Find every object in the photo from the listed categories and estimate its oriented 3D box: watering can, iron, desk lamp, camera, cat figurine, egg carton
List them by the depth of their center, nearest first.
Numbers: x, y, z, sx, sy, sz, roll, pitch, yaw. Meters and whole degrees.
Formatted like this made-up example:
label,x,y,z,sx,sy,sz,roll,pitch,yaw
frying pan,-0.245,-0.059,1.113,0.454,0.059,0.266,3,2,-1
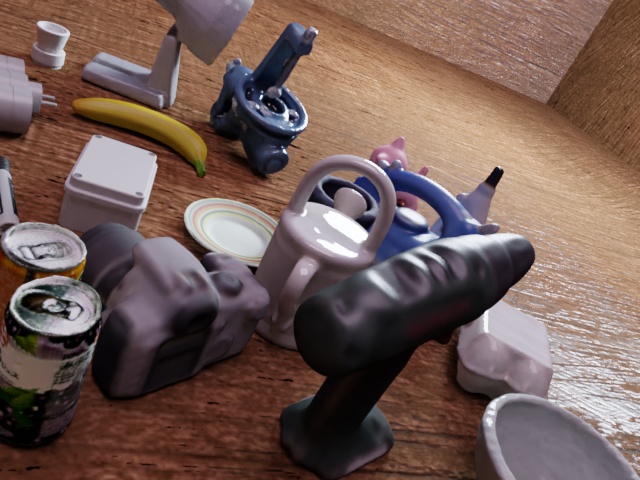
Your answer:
label,x,y,z,sx,sy,sz,roll,pitch,yaw
camera,-0.133,0.038,0.480,0.136,0.101,0.144,42,31,26
watering can,0.003,0.001,0.561,0.101,0.194,0.172,18,29,-16
egg carton,0.210,0.127,0.664,0.107,0.069,0.150,29,28,2
iron,0.116,-0.030,0.768,0.119,0.141,0.257,-8,44,-48
desk lamp,-0.228,-0.314,0.870,0.204,0.213,0.118,19,29,-16
cat figurine,0.122,-0.108,0.932,0.128,0.117,0.067,8,33,-32

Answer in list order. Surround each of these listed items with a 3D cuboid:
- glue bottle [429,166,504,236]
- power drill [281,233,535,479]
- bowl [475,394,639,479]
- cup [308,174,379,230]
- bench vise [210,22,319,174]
label,x,y,z,sx,sy,sz,roll,pitch,yaw
glue bottle,0.211,-0.032,0.821,0.037,0.173,0.078,-1,39,-42
power drill,0.059,0.085,0.453,0.230,0.208,0.075,-6,42,-47
bowl,0.196,0.219,0.491,0.168,0.074,0.167,21,28,-12
cup,0.007,-0.027,0.718,0.092,0.095,0.117,-5,41,-45
bench vise,-0.090,-0.236,0.853,0.207,0.219,0.122,40,30,23
